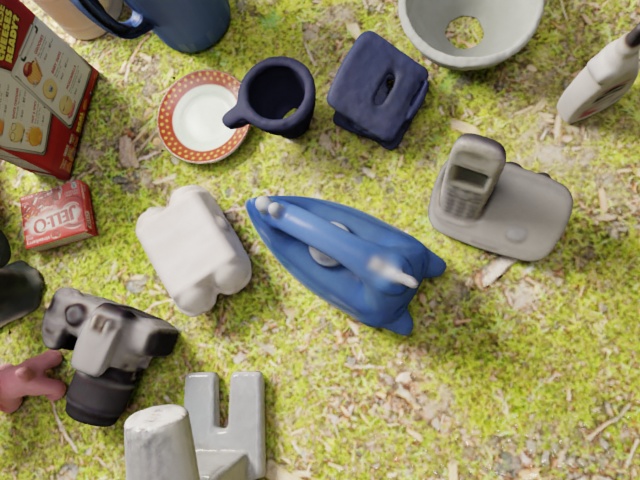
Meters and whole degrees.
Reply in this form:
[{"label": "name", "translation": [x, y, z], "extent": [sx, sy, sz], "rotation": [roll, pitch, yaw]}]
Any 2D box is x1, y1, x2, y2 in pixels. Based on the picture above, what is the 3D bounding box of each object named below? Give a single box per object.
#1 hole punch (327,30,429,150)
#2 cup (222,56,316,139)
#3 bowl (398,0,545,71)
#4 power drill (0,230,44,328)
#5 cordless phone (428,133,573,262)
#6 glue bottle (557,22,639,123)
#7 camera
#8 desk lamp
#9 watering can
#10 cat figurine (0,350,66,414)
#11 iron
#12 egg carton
[{"label": "hole punch", "translation": [0.072, -0.178, 0.684], "extent": [0.101, 0.091, 0.109], "rotation": [27, 85, 13]}, {"label": "cup", "translation": [-0.055, -0.155, 0.697], "extent": [0.117, 0.095, 0.091], "rotation": [-27, 77, 3]}, {"label": "bowl", "translation": [0.178, -0.272, 0.693], "extent": [0.167, 0.075, 0.167], "rotation": [-2, 79, 9]}, {"label": "power drill", "translation": [-0.438, 0.060, 0.660], "extent": [0.229, 0.208, 0.075], "rotation": [-28, 76, 3]}, {"label": "cordless phone", "translation": [0.190, -0.047, 0.593], "extent": [0.147, 0.185, 0.094], "rotation": [17, 83, 12]}, {"label": "glue bottle", "translation": [0.308, -0.181, 0.605], "extent": [0.078, 0.173, 0.037], "rotation": [-30, 76, 3]}, {"label": "camera", "translation": [-0.264, 0.139, 0.673], "extent": [0.143, 0.101, 0.137], "rotation": [18, 83, 12]}, {"label": "desk lamp", "translation": [-0.132, 0.240, 0.576], "extent": [0.117, 0.214, 0.203], "rotation": [-4, 79, 9]}, {"label": "watering can", "translation": [-0.335, -0.349, 0.726], "extent": [0.172, 0.194, 0.101], "rotation": [1, 80, 9]}, {"label": "cat figurine", "translation": [-0.389, 0.175, 0.678], "extent": [0.127, 0.118, 0.067], "rotation": [-20, 77, 5]}, {"label": "iron", "translation": [0.006, 0.002, 0.635], "extent": [0.258, 0.141, 0.119], "rotation": [28, 85, 13]}, {"label": "egg carton", "translation": [-0.152, 0.011, 0.695], "extent": [0.107, 0.069, 0.150], "rotation": [-35, 76, 2]}]
